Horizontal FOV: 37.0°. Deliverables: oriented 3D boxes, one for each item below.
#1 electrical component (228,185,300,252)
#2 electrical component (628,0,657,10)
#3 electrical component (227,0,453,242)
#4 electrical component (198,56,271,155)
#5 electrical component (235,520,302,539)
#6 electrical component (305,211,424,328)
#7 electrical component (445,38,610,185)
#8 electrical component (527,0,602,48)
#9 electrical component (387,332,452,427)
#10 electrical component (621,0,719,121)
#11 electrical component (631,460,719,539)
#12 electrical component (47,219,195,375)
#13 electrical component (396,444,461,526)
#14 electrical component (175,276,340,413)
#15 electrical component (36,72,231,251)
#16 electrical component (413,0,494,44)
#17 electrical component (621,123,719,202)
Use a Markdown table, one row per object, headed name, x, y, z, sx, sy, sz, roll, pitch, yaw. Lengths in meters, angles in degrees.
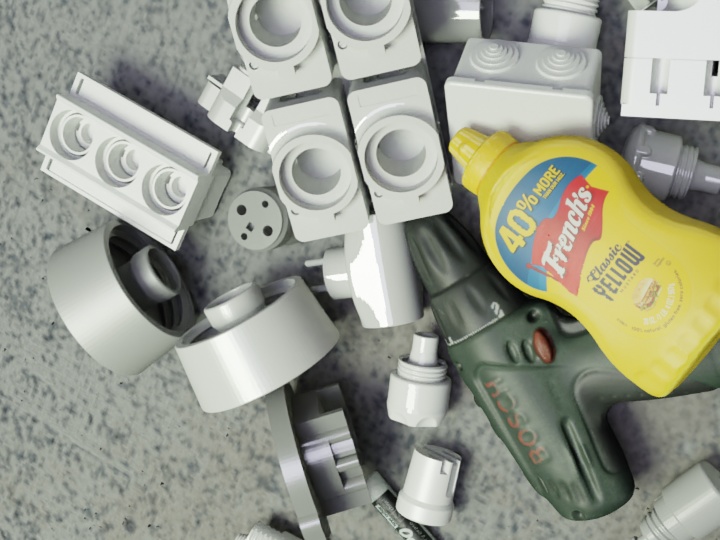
| name | x | y | z | sx | sy | sz | roll | pitch | yaw |
| --- | --- | --- | --- | --- | --- | --- | --- | --- | --- |
| electrical component | -0.062 | -0.037 | 0.754 | 0.045 | 0.055 | 0.045 | 3 | 98 | 19 |
| electrical component | 0.173 | -0.187 | 0.629 | 0.056 | 0.089 | 0.050 | -35 | 87 | 21 |
| electrical component | -0.011 | -0.118 | 0.670 | 0.105 | 0.060 | 0.186 | -11 | 114 | 8 |
| electrical component | -0.065 | -0.120 | 0.740 | 0.078 | 0.058 | 0.057 | 36 | 111 | 9 |
| electrical component | -0.057 | 0.219 | 0.803 | 0.081 | 0.043 | 0.043 | 24 | 106 | 13 |
| electrical component | 0.000 | 0.000 | 0.745 | 0.079 | 0.044 | 0.077 | -7 | 97 | 20 |
| electrical component | 0.104 | -0.095 | 0.670 | 0.100 | 0.048 | 0.099 | 9 | 143 | 17 |
| electrical component | 0.130 | -0.159 | 0.674 | 0.043 | 0.043 | 0.062 | 14 | 102 | 16 |
| electrical component | 0.042 | 0.074 | 0.744 | 0.043 | 0.043 | 0.062 | 10 | 101 | 17 |
| electrical component | 0.200 | -0.118 | 0.600 | 0.089 | 0.150 | 0.061 | 6 | 102 | 18 |
| electrical component | 0.211 | 0.158 | 0.702 | 0.078 | 0.040 | 0.040 | -43 | 84 | 20 |
| electrical component | -0.164 | 0.014 | 0.772 | 0.060 | 0.108 | 0.108 | -32 | 88 | 15 |
| electrical component | 0.050 | 0.151 | 0.757 | 0.040 | 0.040 | 0.046 | 16 | 99 | 16 |
| electrical component | -0.075 | 0.043 | 0.739 | 0.108 | 0.108 | 0.060 | -24 | 102 | 21 |
| electrical component | -0.160 | -0.079 | 0.776 | 0.121 | 0.063 | 0.078 | 30 | 107 | 12 |
| electrical component | 0.046 | -0.188 | 0.698 | 0.077 | 0.043 | 0.079 | 4 | 100 | 18 |
| electrical component | 0.194 | -0.063 | 0.669 | 0.062 | 0.048 | 0.048 | 15 | 104 | 9 |
